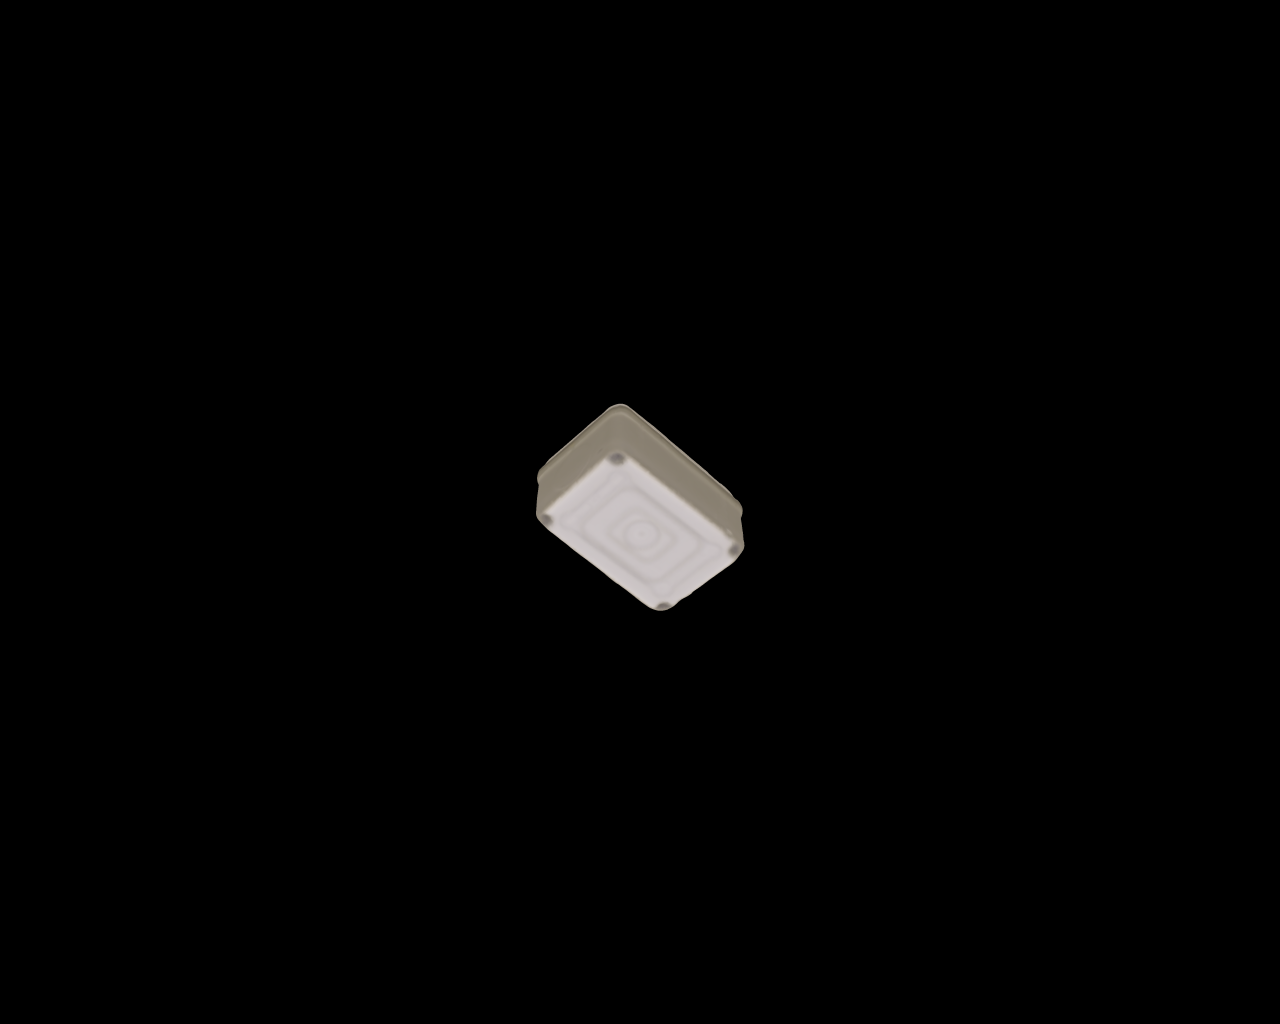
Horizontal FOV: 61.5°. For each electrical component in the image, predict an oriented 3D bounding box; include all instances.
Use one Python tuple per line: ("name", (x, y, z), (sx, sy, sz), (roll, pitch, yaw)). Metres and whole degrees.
("electrical component", (0.001, -0.003, 0.650), (0.078, 0.057, 0.113), (-39, -62, 25))
